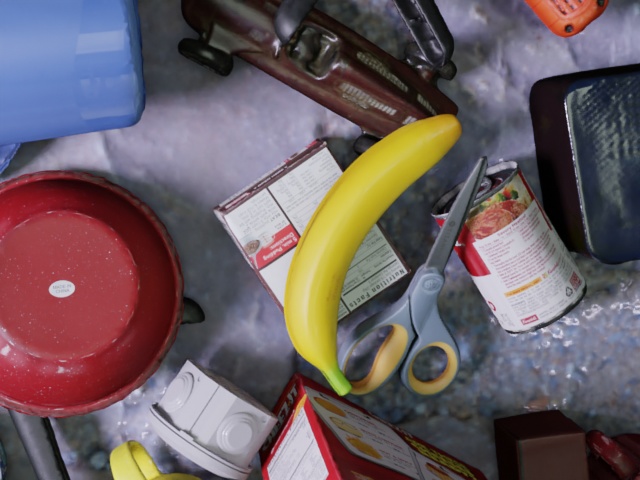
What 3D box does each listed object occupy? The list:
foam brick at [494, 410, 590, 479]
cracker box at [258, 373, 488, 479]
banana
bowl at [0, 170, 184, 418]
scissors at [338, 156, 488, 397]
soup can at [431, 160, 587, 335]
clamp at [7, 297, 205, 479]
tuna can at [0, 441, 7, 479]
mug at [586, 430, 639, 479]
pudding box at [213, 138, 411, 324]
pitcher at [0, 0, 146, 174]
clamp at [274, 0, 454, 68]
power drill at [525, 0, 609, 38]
[{"bbox_3d":[0.161,0.169,0.772,0.051,0.053,0.078,-8,100,-8],"label":"foam brick"},{"bbox_3d":[0.050,0.177,0.672,0.164,0.214,0.072,30,94,-12],"label":"cracker box"},{"bbox_3d":[0.024,-0.001,0.695,0.069,0.037,0.198,23,93,-18],"label":"banana"},{"bbox_3d":[-0.162,0.031,0.669,0.162,0.055,0.162,2,82,-15],"label":"bowl"},{"bbox_3d":[0.086,0.039,0.724,0.096,0.016,0.202,25,117,-24],"label":"scissors"},{"bbox_3d":[0.131,0.005,0.737,0.068,0.068,0.102,-34,102,-3],"label":"soup can"},{"bbox_3d":[-0.203,0.071,0.705,0.210,0.036,0.164,28,86,-12],"label":"clamp"},{"bbox_3d":[-0.254,0.156,0.712,0.086,0.034,0.086,-1,98,-9],"label":"tuna can"},{"bbox_3d":[0.230,0.182,0.769,0.093,0.081,0.117,-45,102,-1],"label":"mug"},{"bbox_3d":[-0.005,0.001,0.730,0.090,0.039,0.113,-34,104,-5],"label":"pudding box"},{"bbox_3d":[-0.231,-0.102,0.643,0.242,0.149,0.145,-6,84,-11],"label":"pitcher"},{"bbox_3d":[0.038,-0.190,0.688,0.120,0.039,0.171,15,76,-24],"label":"clamp"},{"bbox_3d":[0.170,-0.255,0.689,0.188,0.057,0.184,-40,94,17],"label":"power drill"}]
